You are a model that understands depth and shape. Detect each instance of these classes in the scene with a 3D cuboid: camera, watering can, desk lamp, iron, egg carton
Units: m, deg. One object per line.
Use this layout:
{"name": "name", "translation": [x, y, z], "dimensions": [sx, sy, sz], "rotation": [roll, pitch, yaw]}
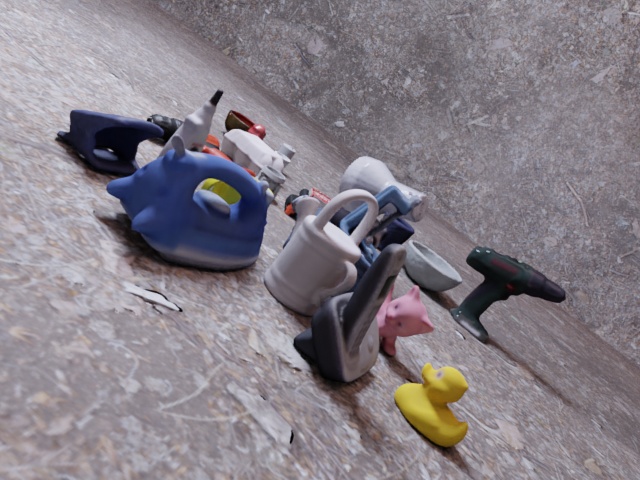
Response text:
{"name": "camera", "translation": [0.077, -0.030, 1.278], "dimensions": [0.137, 0.100, 0.143], "rotation": [37, 15, 1]}
{"name": "watering can", "translation": [0.006, 0.002, 0.836], "dimensions": [0.172, 0.194, 0.101], "rotation": [43, 16, 24]}
{"name": "desk lamp", "translation": [0.107, -0.038, 1.150], "dimensions": [0.118, 0.213, 0.202], "rotation": [17, 24, -52]}
{"name": "iron", "translation": [-0.138, -0.047, 0.764], "dimensions": [0.118, 0.141, 0.259], "rotation": [46, 17, 33]}
{"name": "egg carton", "translation": [-0.154, -0.193, 1.318], "dimensions": [0.150, 0.069, 0.107], "rotation": [43, 16, 23]}

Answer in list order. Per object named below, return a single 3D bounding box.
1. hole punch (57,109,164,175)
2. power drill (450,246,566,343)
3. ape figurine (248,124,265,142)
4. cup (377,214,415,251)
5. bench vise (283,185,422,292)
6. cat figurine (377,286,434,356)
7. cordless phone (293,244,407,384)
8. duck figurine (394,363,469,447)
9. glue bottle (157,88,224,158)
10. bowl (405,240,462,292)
{"name": "hole punch", "translation": [-0.302, -0.158, 0.832], "dimensions": [0.101, 0.091, 0.109], "rotation": [41, 15, 18]}
{"name": "power drill", "translation": [0.419, 0.132, 1.342], "dimensions": [0.229, 0.208, 0.076], "rotation": [40, 15, 12]}
{"name": "ape figurine", "translation": [-0.168, -0.245, 1.401], "dimensions": [0.077, 0.092, 0.076], "rotation": [45, 17, 30]}
{"name": "cup", "translation": [0.178, -0.020, 1.489], "dimensions": [0.092, 0.095, 0.117], "rotation": [27, 17, -31]}
{"name": "bench vise", "translation": [0.052, -0.019, 0.954], "dimensions": [0.208, 0.219, 0.121], "rotation": [34, 15, -9]}
{"name": "cat figurine", "translation": [0.120, 0.115, 0.898], "dimensions": [0.067, 0.117, 0.127], "rotation": [28, 17, -28]}
{"name": "cordless phone", "translation": [0.066, 0.085, 0.735], "dimensions": [0.094, 0.185, 0.148], "rotation": [40, 15, 16]}
{"name": "duck figurine", "translation": [0.161, 0.211, 0.758], "dimensions": [0.104, 0.086, 0.078], "rotation": [44, 16, 27]}
{"name": "glue bottle", "translation": [-0.207, -0.174, 0.935], "dimensions": [0.037, 0.173, 0.078], "rotation": [38, 15, 7]}
{"name": "bowl", "translation": [0.270, 0.077, 1.438], "dimensions": [0.168, 0.074, 0.167], "rotation": [34, 15, -10]}
